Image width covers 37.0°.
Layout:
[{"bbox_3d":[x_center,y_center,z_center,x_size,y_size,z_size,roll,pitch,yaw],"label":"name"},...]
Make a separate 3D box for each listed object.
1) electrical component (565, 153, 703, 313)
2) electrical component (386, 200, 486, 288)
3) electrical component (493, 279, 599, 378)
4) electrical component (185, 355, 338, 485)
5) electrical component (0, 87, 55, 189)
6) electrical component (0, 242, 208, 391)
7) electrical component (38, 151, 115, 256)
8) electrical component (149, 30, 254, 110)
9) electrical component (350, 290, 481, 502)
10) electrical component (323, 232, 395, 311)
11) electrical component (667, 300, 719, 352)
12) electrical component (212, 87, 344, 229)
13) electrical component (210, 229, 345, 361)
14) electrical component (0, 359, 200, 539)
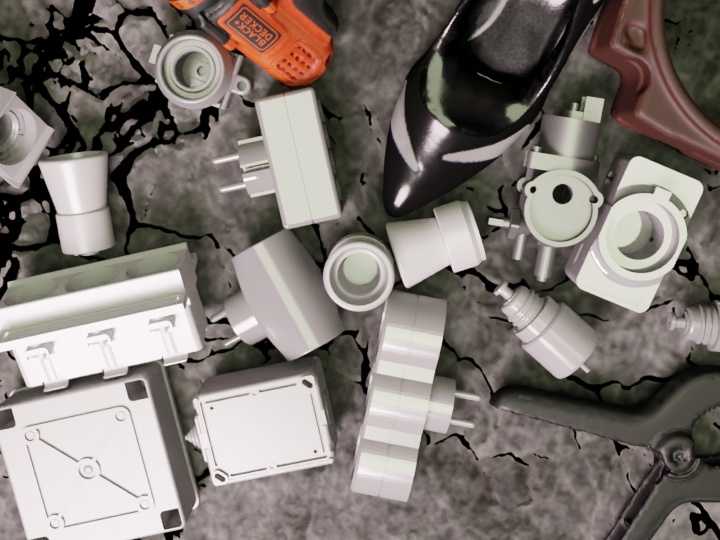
[{"bbox_3d":[0.174,-0.024,0.687,0.050,0.055,0.089,23,99,-2],"label":"electrical component"},{"bbox_3d":[0.049,-0.017,0.697,0.055,0.045,0.045,-18,98,4],"label":"electrical component"},{"bbox_3d":[0.120,0.036,0.706,0.078,0.040,0.040,41,98,-5],"label":"electrical component"},{"bbox_3d":[-0.067,0.098,0.710,0.096,0.061,0.061,-12,99,3],"label":"electrical component"},{"bbox_3d":[-0.238,-0.092,0.680,0.064,0.081,0.042,22,74,26],"label":"electrical component"},{"bbox_3d":[-0.165,0.031,0.698,0.121,0.078,0.063,-12,114,3],"label":"electrical component"},{"bbox_3d":[-0.182,-0.042,0.702,0.044,0.044,0.065,-6,103,2],"label":"electrical component"},{"bbox_3d":[-0.102,-0.126,0.679,0.066,0.055,0.048,20,99,-2],"label":"electrical component"},{"bbox_3d":[0.042,0.087,0.710,0.074,0.052,0.138,11,99,0],"label":"electrical component"},{"bbox_3d":[0.000,0.000,0.696,0.045,0.055,0.045,0,99,2],"label":"electrical component"},{"bbox_3d":[0.241,0.037,0.703,0.078,0.040,0.040,6,99,1],"label":"electrical component"},{"bbox_3d":[-0.056,-0.069,0.691,0.076,0.047,0.083,-12,99,3],"label":"electrical component"},{"bbox_3d":[-0.062,0.024,0.708,0.079,0.043,0.077,-28,92,17],"label":"electrical component"},{"bbox_3d":[-0.175,0.125,0.720,0.109,0.056,0.108,-13,98,3],"label":"electrical component"}]
